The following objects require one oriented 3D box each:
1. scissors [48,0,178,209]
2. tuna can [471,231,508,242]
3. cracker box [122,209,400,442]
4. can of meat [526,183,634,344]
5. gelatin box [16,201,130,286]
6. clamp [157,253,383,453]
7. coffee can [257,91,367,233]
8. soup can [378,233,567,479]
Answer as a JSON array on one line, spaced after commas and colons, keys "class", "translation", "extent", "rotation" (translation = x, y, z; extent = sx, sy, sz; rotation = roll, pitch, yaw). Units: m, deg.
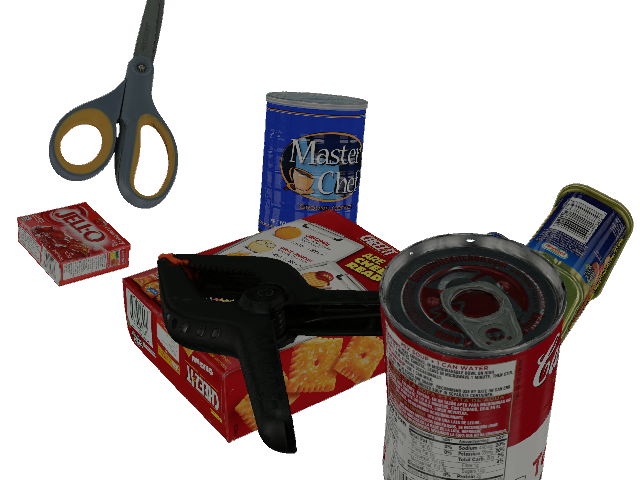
[{"class": "scissors", "translation": [-0.147, -0.114, 0.756], "extent": [0.096, 0.202, 0.016], "rotation": [-1, -25, -20]}, {"class": "tuna can", "translation": [0.197, 0.036, 1.209], "extent": [0.033, 0.086, 0.086], "rotation": [-24, 9, -21]}, {"class": "cracker box", "translation": [-0.028, 0.061, 0.868], "extent": [0.213, 0.072, 0.164], "rotation": [-19, 34, -31]}, {"class": "can of meat", "translation": [0.166, 0.025, 0.746], "extent": [0.057, 0.102, 0.083], "rotation": [31, 49, 17]}, {"class": "gelatin box", "translation": [-0.232, 0.001, 0.999], "extent": [0.073, 0.030, 0.089], "rotation": [-16, 40, -36]}, {"class": "clamp", "translation": [-0.020, 0.045, 0.644], "extent": [0.164, 0.036, 0.210], "rotation": [-22, 30, -33]}, {"class": "coffee can", "translation": [-0.009, -0.076, 1.085], "extent": [0.103, 0.140, 0.103], "rotation": [4, 12, -1]}, {"class": "soup can", "translation": [0.057, 0.058, 0.417], "extent": [0.068, 0.102, 0.068], "rotation": [-2, 37, 1]}]
